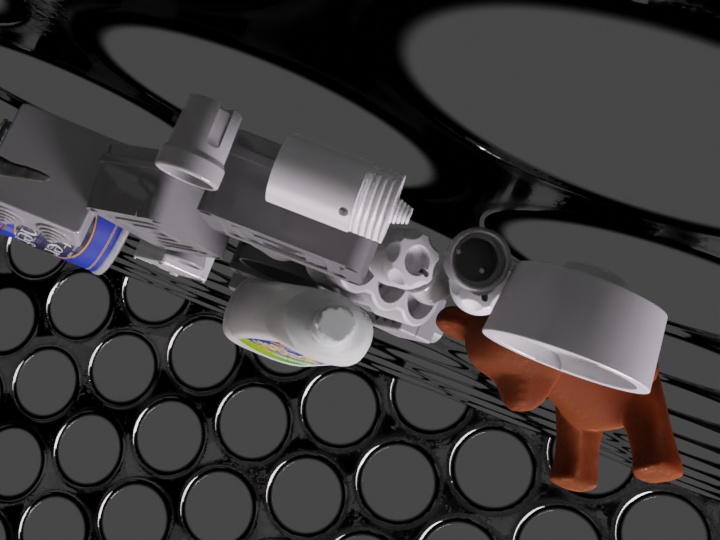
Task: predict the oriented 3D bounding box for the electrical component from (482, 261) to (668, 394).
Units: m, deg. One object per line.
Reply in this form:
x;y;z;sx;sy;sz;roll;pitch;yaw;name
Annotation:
0.137;0.029;0.667;0.108;0.060;0.108;21;173;3;electrical component

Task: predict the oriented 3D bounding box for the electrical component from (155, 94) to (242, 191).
-0.094;-0.075;0.634;0.040;0.046;0.040;21;172;3;electrical component

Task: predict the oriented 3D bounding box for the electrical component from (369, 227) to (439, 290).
0.025;-0.010;0.776;0.043;0.043;0.062;26;172;-30;electrical component

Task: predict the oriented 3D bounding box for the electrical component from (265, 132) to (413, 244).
-0.009;-0.045;0.618;0.081;0.043;0.043;21;173;4;electrical component

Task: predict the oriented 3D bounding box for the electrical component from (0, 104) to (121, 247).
-0.255;-0.076;0.892;0.100;0.099;0.048;22;160;-5;electrical component

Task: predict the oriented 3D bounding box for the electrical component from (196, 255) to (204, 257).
-0.167;-0.047;1.027;0.056;0.050;0.089;24;172;-18;electrical component

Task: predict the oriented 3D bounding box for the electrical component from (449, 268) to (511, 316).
0.084;0.011;0.755;0.043;0.043;0.062;21;174;7;electrical component

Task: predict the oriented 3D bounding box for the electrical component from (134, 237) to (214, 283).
-0.214;-0.028;1.247;0.062;0.061;0.096;26;171;-35;electrical component

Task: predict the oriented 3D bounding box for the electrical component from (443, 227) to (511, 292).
0.072;-0.006;0.684;0.040;0.040;0.046;22;178;-2;electrical component

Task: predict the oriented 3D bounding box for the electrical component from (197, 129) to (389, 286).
-0.040;-0.039;0.694;0.113;0.057;0.078;21;172;4;electrical component

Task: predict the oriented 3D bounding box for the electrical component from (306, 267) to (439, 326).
0.000;0.000;0.877;0.074;0.052;0.138;16;170;40;electrical component

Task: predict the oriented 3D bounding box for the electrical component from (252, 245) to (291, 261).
-0.077;-0.041;0.839;0.079;0.044;0.077;21;172;3;electrical component

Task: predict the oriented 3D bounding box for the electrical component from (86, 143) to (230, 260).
-0.159;-0.056;0.888;0.078;0.057;0.113;11;168;26;electrical component

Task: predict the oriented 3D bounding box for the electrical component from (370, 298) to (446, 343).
0.062;0.048;1.064;0.077;0.047;0.066;25;172;-25;electrical component

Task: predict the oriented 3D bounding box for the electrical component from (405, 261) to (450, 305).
0.046;0.003;0.840;0.035;0.035;0.061;16;167;39;electrical component

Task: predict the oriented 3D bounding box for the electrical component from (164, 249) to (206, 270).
-0.174;-0.033;1.125;0.045;0.055;0.045;21;172;3;electrical component
